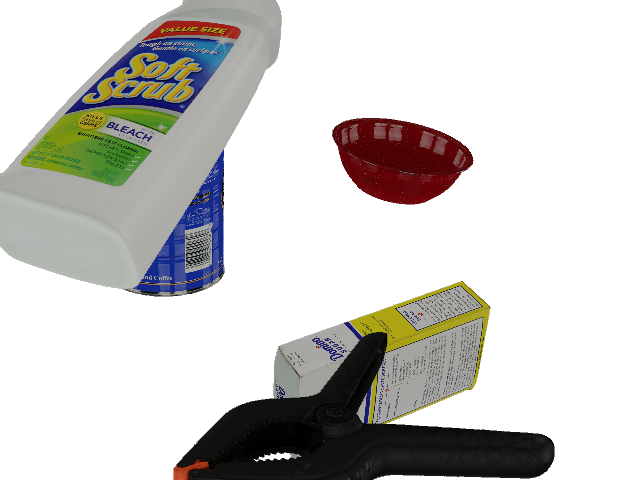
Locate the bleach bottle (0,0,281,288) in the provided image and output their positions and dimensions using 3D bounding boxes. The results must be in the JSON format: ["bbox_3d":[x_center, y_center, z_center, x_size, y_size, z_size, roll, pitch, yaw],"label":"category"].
[{"bbox_3d":[-0.098,-0.089,0.657,0.103,0.250,0.068,15,-37,17],"label":"bleach bottle"}]

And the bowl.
[{"bbox_3d":[0.088,-0.085,1.209,0.162,0.055,0.162,9,26,-5],"label":"bowl"}]

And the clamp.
[{"bbox_3d":[0.006,0.109,0.620,0.209,0.036,0.165,-9,24,-27],"label":"clamp"}]

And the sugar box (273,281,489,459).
[{"bbox_3d":[0.048,0.101,0.848,0.176,0.093,0.048,-15,39,-24],"label":"sugar box"}]

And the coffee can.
[{"bbox_3d":[-0.132,-0.037,0.908,0.103,0.140,0.103,2,24,-1],"label":"coffee can"}]
